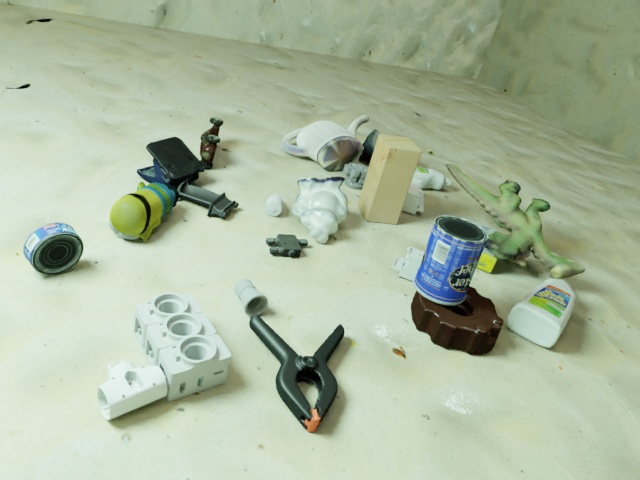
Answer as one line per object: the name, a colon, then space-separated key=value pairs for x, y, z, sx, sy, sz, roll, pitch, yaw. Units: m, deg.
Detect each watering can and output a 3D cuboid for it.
watering can: x=0.055 y=-0.316 z=1.598 sx=0.350 sy=0.101 sz=0.228 roll=-20 pitch=41 yaw=-23

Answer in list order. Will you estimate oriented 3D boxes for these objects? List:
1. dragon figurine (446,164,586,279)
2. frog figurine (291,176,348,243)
dragon figurine: x=0.456 y=-0.039 z=1.274 sx=0.412 sy=0.119 sz=0.247 roll=32 pitch=38 yaw=13
frog figurine: x=0.004 y=-0.061 z=1.205 sx=0.137 sy=0.121 sz=0.162 roll=7 pitch=65 yaw=-30
